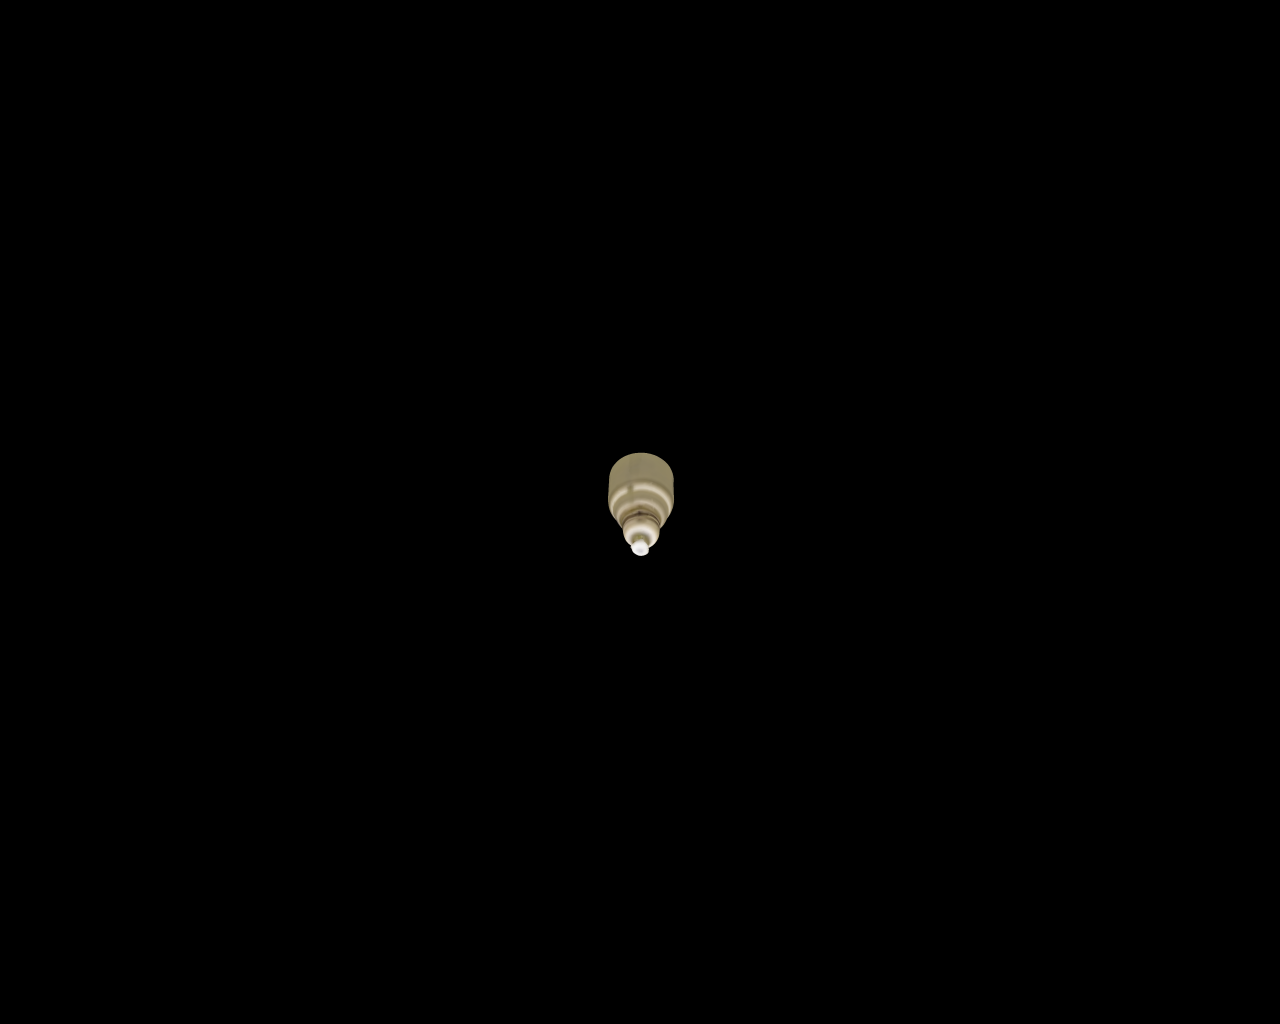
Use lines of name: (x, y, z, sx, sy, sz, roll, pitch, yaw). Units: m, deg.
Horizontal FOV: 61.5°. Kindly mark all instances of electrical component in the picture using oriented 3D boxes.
electrical component: (0.001, -0.003, 0.650, 0.040, 0.040, 0.078, 0, 40, 0)
